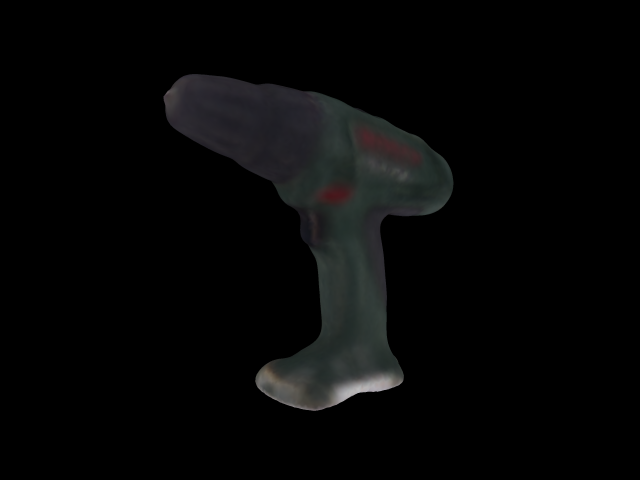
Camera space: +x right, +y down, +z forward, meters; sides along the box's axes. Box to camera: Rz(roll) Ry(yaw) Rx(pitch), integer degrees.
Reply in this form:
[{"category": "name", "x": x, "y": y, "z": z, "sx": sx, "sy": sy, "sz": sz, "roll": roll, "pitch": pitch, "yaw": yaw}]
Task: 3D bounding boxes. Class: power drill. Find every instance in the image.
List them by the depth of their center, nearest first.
[{"category": "power drill", "x": 0.004, "y": 0.001, "z": 0.400, "sx": 0.230, "sy": 0.208, "sz": 0.075, "roll": -5, "pitch": 8, "yaw": -40}]
